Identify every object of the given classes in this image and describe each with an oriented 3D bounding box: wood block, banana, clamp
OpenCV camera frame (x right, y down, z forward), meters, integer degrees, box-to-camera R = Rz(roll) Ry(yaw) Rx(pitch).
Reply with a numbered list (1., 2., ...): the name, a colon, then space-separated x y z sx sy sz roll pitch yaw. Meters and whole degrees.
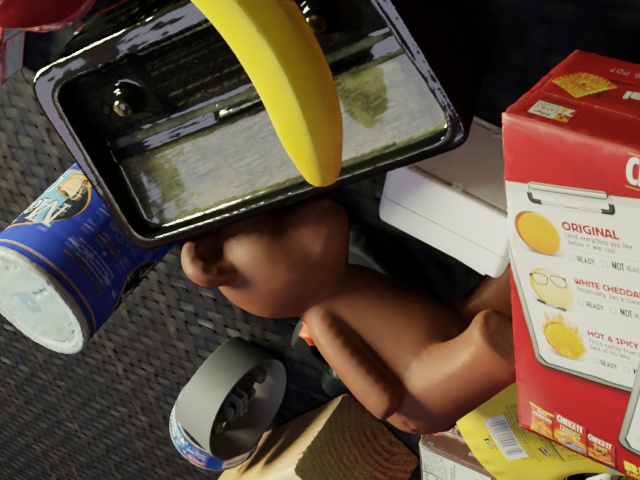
1. wood block: -0.016 0.220 0.960 0.090 0.090 0.206 44 145 -6
2. banana: -0.048 -0.109 0.510 0.197 0.037 0.070 42 131 -11
3. clamp: 0.021 0.093 0.799 0.120 0.039 0.171 3 149 37
4. clamp: -0.005 0.001 0.748 0.210 0.036 0.165 29 143 10

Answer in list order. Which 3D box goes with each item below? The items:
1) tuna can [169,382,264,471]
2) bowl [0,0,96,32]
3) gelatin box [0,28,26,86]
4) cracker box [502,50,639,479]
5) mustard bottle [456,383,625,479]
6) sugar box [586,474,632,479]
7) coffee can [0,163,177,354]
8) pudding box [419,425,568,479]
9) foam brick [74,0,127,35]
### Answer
1. tuna can: -0.092 0.163 0.968 0.086 0.086 0.034 34 144 6
2. bowl: -0.217 -0.196 0.676 0.162 0.055 0.162 17 131 20
3. gelatin box: -0.255 -0.167 0.789 0.073 0.030 0.089 36 145 5
4. cracker box: 0.175 0.033 0.496 0.164 0.072 0.214 23 141 34
5. mustard bottle: 0.172 0.101 0.658 0.192 0.058 0.096 -22 101 49
6. sugar box: 0.243 0.186 0.704 0.093 0.048 0.176 36 158 0
7. coffee can: -0.176 0.002 0.813 0.103 0.140 0.103 24 143 19
8. pudding box: 0.135 0.194 0.840 0.114 0.039 0.090 22 143 26
9. foam brick: -0.107 -0.127 0.682 0.078 0.051 0.053 1 131 42
